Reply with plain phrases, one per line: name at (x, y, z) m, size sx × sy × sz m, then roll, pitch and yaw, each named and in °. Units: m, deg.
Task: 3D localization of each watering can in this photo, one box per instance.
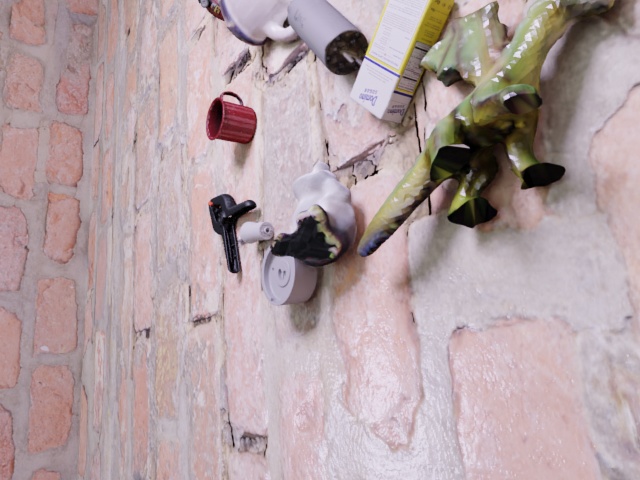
watering can at (-0.124, -0.538, 1.016) m, size 0.221 × 0.105 × 0.349 m, roll -27°, pitch 82°, yaw 48°

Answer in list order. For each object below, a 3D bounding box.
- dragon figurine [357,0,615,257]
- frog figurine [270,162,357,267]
dragon figurine at (0.165, -0.155, 0.604) m, size 0.404 × 0.121 × 0.248 m, roll -34°, pitch 41°, yaw 45°
frog figurine at (0.002, -0.041, 0.810) m, size 0.163 × 0.122 × 0.134 m, roll -69°, pitch 3°, yaw -53°
